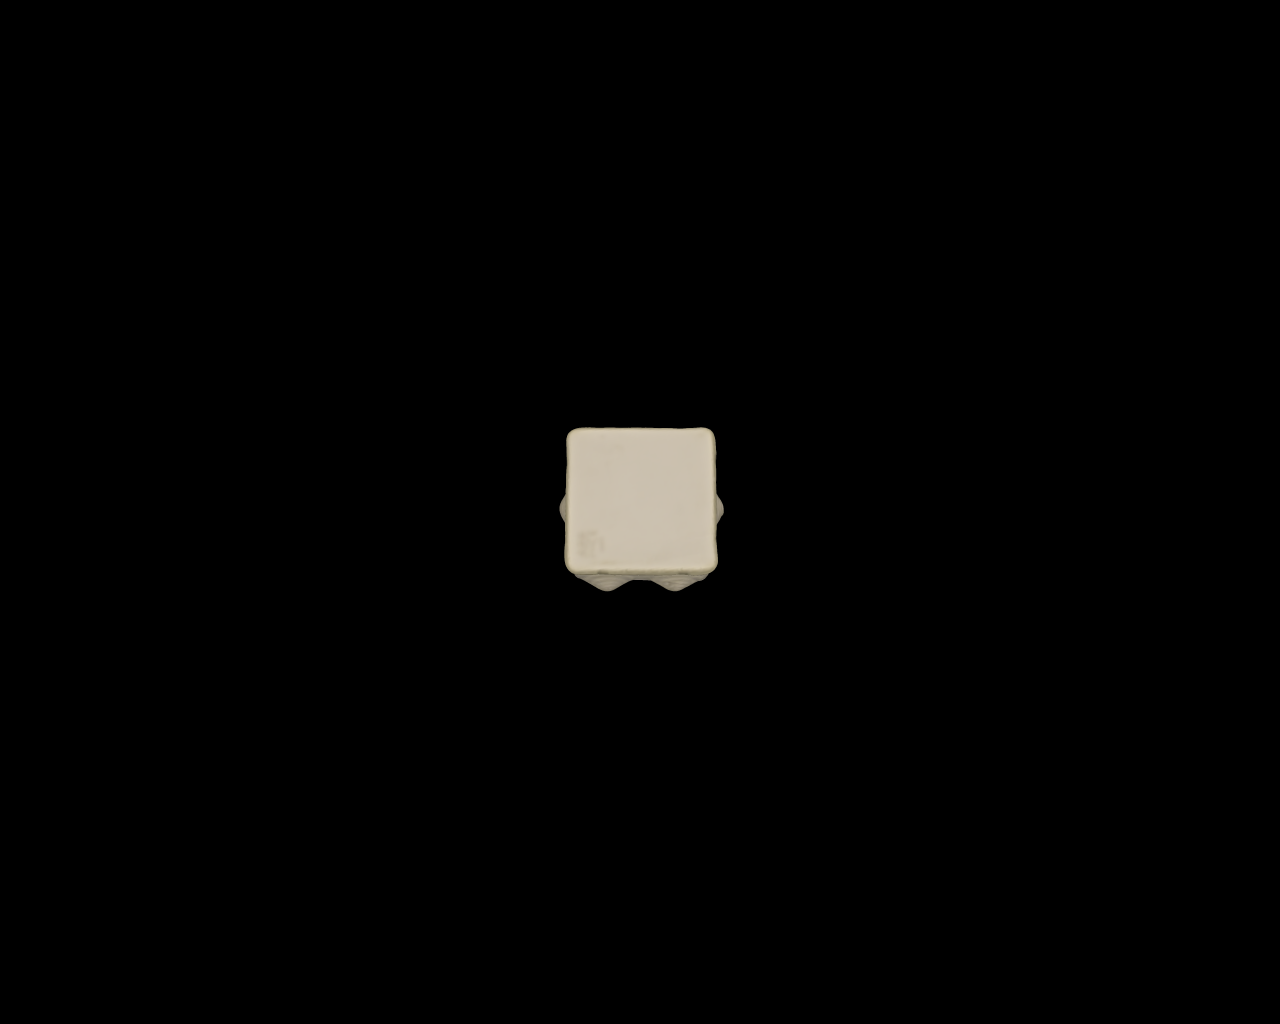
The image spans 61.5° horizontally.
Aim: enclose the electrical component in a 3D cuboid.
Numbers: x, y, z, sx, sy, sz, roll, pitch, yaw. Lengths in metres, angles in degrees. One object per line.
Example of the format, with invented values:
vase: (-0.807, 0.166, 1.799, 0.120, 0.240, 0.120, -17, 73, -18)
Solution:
electrical component: (0.001, -0.003, 0.650, 0.100, 0.100, 0.048, 0, -13, 0)
